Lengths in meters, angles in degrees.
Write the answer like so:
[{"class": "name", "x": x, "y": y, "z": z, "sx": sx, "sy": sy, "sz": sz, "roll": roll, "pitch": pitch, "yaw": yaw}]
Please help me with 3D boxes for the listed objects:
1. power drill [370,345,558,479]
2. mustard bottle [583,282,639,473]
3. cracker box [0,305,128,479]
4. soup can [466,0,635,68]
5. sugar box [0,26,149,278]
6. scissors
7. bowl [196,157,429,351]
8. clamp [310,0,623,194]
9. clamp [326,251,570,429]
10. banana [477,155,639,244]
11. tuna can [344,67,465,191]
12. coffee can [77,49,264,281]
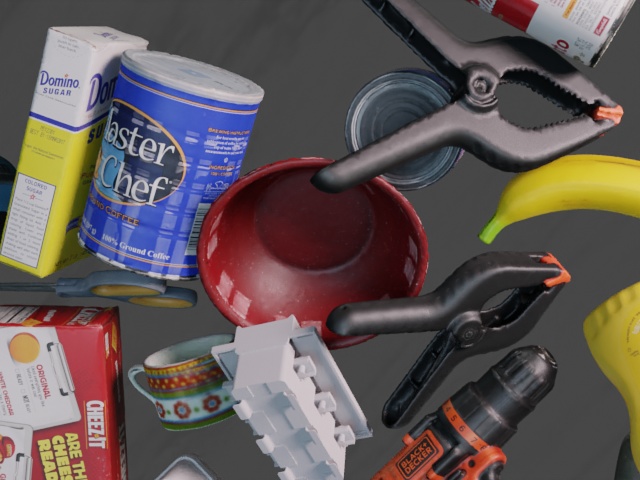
[{"class": "power drill", "x": 0.131, "y": 0.188, "z": 0.735, "sx": 0.184, "sy": 0.057, "sz": 0.188, "roll": -47, "pitch": 48, "yaw": 14}, {"class": "mustard bottle", "x": 0.241, "y": 0.113, "z": 0.676, "sx": 0.096, "sy": 0.058, "sz": 0.191, "roll": -29, "pitch": 50, "yaw": 20}, {"class": "cracker box", "x": -0.266, "y": 0.136, "z": 0.849, "sx": 0.213, "sy": 0.072, "sz": 0.164, "roll": 0, "pitch": 103, "yaw": 3}, {"class": "soup can", "x": 0.150, "y": -0.165, "z": 0.695, "sx": 0.102, "sy": 0.068, "sz": 0.068, "roll": 30, "pitch": 107, "yaw": 6}, {"class": "sugar box", "x": -0.181, "y": -0.068, "z": 0.789, "sx": 0.048, "sy": 0.093, "sz": 0.176, "roll": 22, "pitch": 106, "yaw": 9}, {"class": "scissors", "x": -0.177, "y": 0.041, "z": 0.843, "sx": 0.202, "sy": 0.096, "sz": 0.016, "roll": -6, "pitch": 71, "yaw": 45}, {"class": "bowl", "x": -0.005, "y": 0.001, "z": 0.761, "sx": 0.162, "sy": 0.055, "sz": 0.162, "roll": 1, "pitch": 122, "yaw": 1}, {"class": "clamp", "x": 0.097, "y": -0.106, "z": 0.709, "sx": 0.209, "sy": 0.036, "sz": 0.164, "roll": 2, "pitch": 77, "yaw": -10}, {"class": "clamp", "x": 0.089, "y": 0.053, "z": 0.745, "sx": 0.171, "sy": 0.039, "sz": 0.120, "roll": -37, "pitch": 131, "yaw": 3}, {"class": "banana", "x": 0.210, "y": -0.023, "z": 0.728, "sx": 0.198, "sy": 0.037, "sz": 0.070, "roll": 7, "pitch": 120, "yaw": 14}, {"class": "tuna can", "x": 0.061, "y": -0.078, "z": 0.754, "sx": 0.086, "sy": 0.033, "sz": 0.086, "roll": 3, "pitch": 102, "yaw": 14}, {"class": "coffee can", "x": -0.108, "y": -0.055, "z": 0.767, "sx": 0.103, "sy": 0.102, "sz": 0.140, "roll": 20, "pitch": 106, "yaw": 10}]
